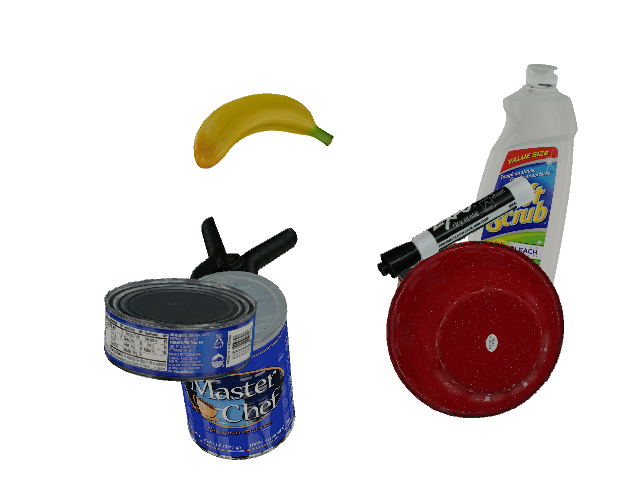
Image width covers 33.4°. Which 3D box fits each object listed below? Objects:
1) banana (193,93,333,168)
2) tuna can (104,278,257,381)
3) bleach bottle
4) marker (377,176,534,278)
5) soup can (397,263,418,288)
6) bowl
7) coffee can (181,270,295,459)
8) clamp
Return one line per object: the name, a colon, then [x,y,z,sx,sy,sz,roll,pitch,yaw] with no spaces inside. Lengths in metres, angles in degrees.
banana: [-0.065,-0.113,1.044,0.070,0.037,0.197,42,35,23]
tuna can: [-0.080,0.050,0.606,0.086,0.034,0.086,4,14,-1]
bleach bottle: [0.204,-0.056,1.100,0.103,0.251,0.068,9,20,15]
marker: [0.093,-0.008,0.736,0.121,0.020,0.020,-29,5,-10]
soup can: [0.126,0.087,1.315,0.068,0.102,0.068,2,24,-1]
bowl: [0.141,0.083,0.928,0.162,0.162,0.055,0,6,-5]
coffee can: [-0.077,0.113,0.962,0.103,0.140,0.103,-2,39,1]
clamp: [-0.094,0.031,1.254,0.120,0.039,0.171,-2,40,10]
